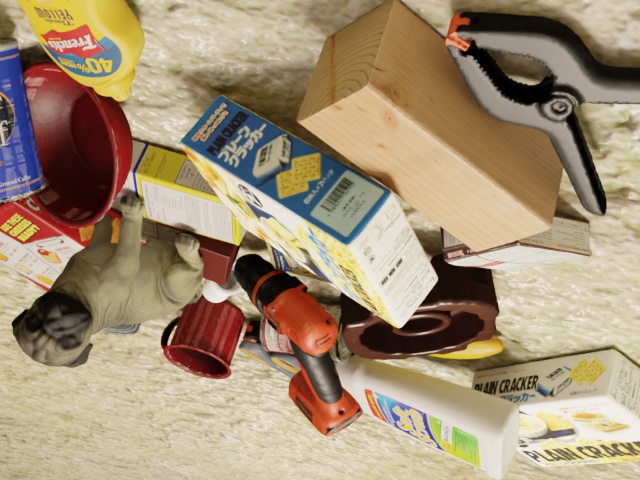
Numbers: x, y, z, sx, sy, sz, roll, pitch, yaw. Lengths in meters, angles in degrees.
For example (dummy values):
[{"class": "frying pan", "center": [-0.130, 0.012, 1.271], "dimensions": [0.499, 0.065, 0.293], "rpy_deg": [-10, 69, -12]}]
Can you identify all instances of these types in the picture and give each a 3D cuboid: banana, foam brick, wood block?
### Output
[{"class": "banana", "center": [0.112, 0.107, 1.249], "dimensions": [0.198, 0.037, 0.070], "rpy_deg": [19, 154, 0]}, {"class": "foam brick", "center": [-0.119, 0.007, 1.195], "dimensions": [0.053, 0.051, 0.078], "rpy_deg": [20, 153, 0]}, {"class": "wood block", "center": [0.095, -0.086, 0.863], "dimensions": [0.205, 0.090, 0.090], "rpy_deg": [33, 149, -26]}]

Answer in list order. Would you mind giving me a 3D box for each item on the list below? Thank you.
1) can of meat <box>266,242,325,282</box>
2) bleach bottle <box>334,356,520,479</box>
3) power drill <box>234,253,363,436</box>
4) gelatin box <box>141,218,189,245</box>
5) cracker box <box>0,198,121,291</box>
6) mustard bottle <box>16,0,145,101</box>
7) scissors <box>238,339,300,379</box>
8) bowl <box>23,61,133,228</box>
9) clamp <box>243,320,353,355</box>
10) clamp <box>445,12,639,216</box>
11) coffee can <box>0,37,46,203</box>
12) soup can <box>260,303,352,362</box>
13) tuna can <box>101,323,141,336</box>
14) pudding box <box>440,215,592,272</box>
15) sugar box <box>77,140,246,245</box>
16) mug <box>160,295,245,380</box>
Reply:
[{"class": "can of meat", "center": [-0.007, 0.001, 1.115], "dimensions": [0.084, 0.057, 0.102], "rpy_deg": [13, 152, 13]}, {"class": "bleach bottle", "center": [0.111, 0.200, 1.286], "dimensions": [0.251, 0.068, 0.102], "rpy_deg": [17, 141, 24]}, {"class": "power drill", "center": [-0.025, 0.116, 1.192], "dimensions": [0.185, 0.057, 0.187], "rpy_deg": [42, 158, 50]}, {"class": "gelatin box", "center": [-0.180, -0.021, 1.206], "dimensions": [0.073, 0.030, 0.089], "rpy_deg": [17, 151, 5]}, {"class": "cracker box", "center": [-0.304, 0.003, 1.279], "dimensions": [0.213, 0.072, 0.165], "rpy_deg": [38, 145, -30]}, {"class": "mustard bottle", "center": [-0.201, -0.184, 0.899], "dimensions": [0.096, 0.058, 0.191], "rpy_deg": [8, 151, 19]}, {"class": "scissors", "center": [-0.026, 0.178, 1.415], "dimensions": [0.096, 0.016, 0.201], "rpy_deg": [5, 158, 46]}, {"class": "bowl", "center": [-0.232, -0.096, 1.029], "dimensions": [0.162, 0.055, 0.162], "rpy_deg": [15, 115, 34]}, {"class": "clamp", "center": [-0.014, 0.144, 1.391], "dimensions": [0.172, 0.039, 0.120], "rpy_deg": [12, 147, 22]}, {"class": "clamp", "center": [0.184, -0.103, 0.817], "dimensions": [0.210, 0.036, 0.165], "rpy_deg": [23, 137, -6]}, {"class": "coffee can", "center": [-0.318, -0.109, 0.987], "dimensions": [0.103, 0.102, 0.140], "rpy_deg": [2, 108, 28]}, {"class": "soup can", "center": [-0.014, 0.109, 1.295], "dimensions": [0.102, 0.068, 0.068], "rpy_deg": [7, 150, 21]}, {"class": "tuna can", "center": [-0.249, 0.078, 1.265], "dimensions": [0.086, 0.033, 0.086], "rpy_deg": [12, 149, 7]}, {"class": "pudding box", "center": [0.181, 0.001, 0.981], "dimensions": [0.113, 0.039, 0.090], "rpy_deg": [6, 164, -42]}, {"class": "sugar box", "center": [-0.160, -0.055, 1.119], "dimensions": [0.176, 0.048, 0.093], "rpy_deg": [19, 152, 7]}, {"class": "mug", "center": [-0.157, 0.125, 1.394], "dimensions": [0.117, 0.081, 0.093], "rpy_deg": [-2, 145, 33]}]
